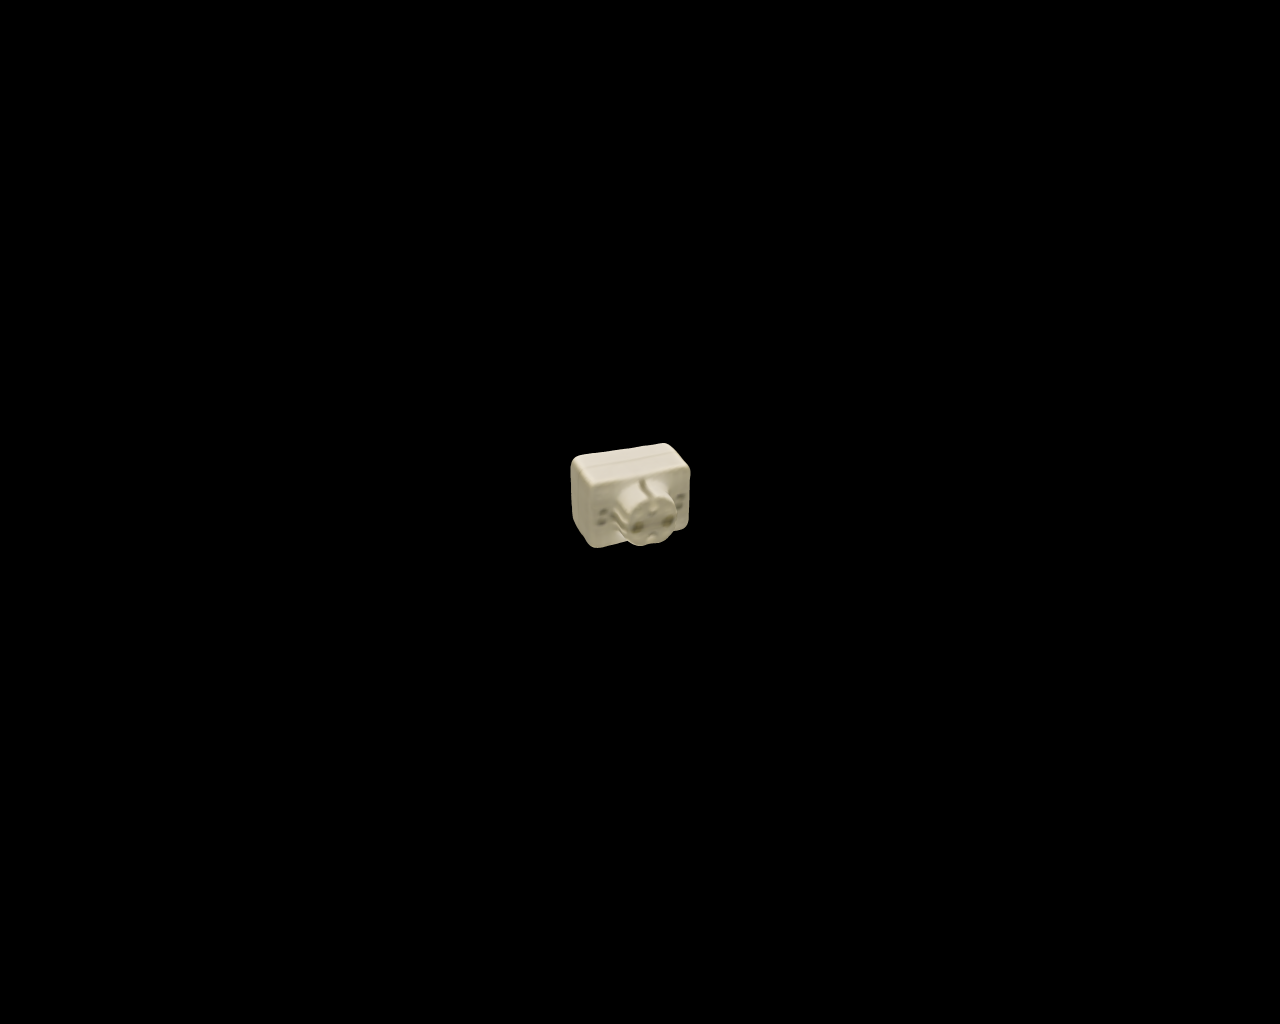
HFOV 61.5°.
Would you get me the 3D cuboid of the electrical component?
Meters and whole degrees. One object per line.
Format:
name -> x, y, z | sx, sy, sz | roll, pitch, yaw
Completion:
electrical component -> 0.001, -0.003, 0.650 | 0.066, 0.047, 0.077 | -11, 32, -18
